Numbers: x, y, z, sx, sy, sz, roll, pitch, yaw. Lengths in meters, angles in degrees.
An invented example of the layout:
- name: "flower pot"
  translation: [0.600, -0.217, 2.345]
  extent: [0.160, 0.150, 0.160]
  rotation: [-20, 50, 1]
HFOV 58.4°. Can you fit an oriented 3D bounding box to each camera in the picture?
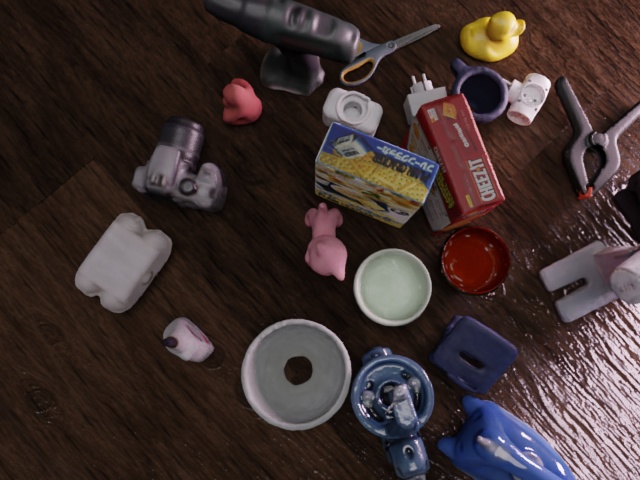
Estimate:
- name: "camera"
  translation: [-0.219, -0.126, 0.923]
  extent: [0.143, 0.101, 0.137]
  rotation: [13, 83, 1]

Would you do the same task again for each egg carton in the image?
- name: "egg carton"
  translation: [-0.312, 0.037, 0.916]
  extent: [0.107, 0.069, 0.150]
  rotation: [33, 83, 3]

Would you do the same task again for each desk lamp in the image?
- name: "desk lamp"
  translation: [0.475, 0.044, 0.859]
  extent: [0.203, 0.213, 0.118]
  rotation: [-27, 84, -4]

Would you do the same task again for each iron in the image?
- name: "iron"
  translation: [0.314, 0.344, 0.853]
  extent: [0.258, 0.141, 0.119]
  rotation: [31, 83, 3]

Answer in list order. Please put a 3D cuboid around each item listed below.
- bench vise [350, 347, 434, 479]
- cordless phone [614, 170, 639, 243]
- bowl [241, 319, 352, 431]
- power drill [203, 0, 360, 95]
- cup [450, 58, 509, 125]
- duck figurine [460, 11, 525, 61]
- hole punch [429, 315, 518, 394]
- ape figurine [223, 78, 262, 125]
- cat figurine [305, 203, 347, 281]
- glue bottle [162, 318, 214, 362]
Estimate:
- name: "bench vise"
  translation: [0.127, 0.257, 0.821]
  extent: [0.121, 0.219, 0.207]
  rotation: [-34, 84, -5]
- name: "cordless phone"
  translation: [0.561, -0.058, 0.888]
  extent: [0.094, 0.185, 0.147]
  rotation: [-31, 84, -4]
- name: "bowl"
  translation: [-0.036, 0.207, 0.897]
  extent: [0.167, 0.074, 0.167]
  rotation: [0, 83, -1]
- name: "power drill"
  translation: [-0.055, -0.306, 0.895]
  extent: [0.229, 0.208, 0.076]
  rotation: [10, 83, 0]
- name: "cup"
  translation: [0.245, -0.237, 0.950]
  extent: [0.092, 0.095, 0.118]
  rotation: [-34, 84, -5]
- name: "duck figurine"
  translation: [0.295, -0.354, 0.970]
  extent: [0.104, 0.086, 0.077]
  rotation: [0, 83, -1]
- name: "hole punch"
  translation: [0.239, 0.182, 0.898]
  extent: [0.108, 0.091, 0.101]
  rotation: [33, 83, 3]
- name: "ape figurine"
  translation: [-0.135, -0.230, 0.943]
  extent: [0.076, 0.092, 0.078]
  rotation: [34, 83, 3]
- name: "cat figurine"
  translation: [0.008, 0.003, 0.903]
  extent: [0.067, 0.117, 0.128]
  rotation: [-3, 83, -1]
- name: "glue bottle"
  translation: [-0.205, 0.151, 0.852]
  extent: [0.078, 0.173, 0.037]
  rotation: [42, 84, 4]
